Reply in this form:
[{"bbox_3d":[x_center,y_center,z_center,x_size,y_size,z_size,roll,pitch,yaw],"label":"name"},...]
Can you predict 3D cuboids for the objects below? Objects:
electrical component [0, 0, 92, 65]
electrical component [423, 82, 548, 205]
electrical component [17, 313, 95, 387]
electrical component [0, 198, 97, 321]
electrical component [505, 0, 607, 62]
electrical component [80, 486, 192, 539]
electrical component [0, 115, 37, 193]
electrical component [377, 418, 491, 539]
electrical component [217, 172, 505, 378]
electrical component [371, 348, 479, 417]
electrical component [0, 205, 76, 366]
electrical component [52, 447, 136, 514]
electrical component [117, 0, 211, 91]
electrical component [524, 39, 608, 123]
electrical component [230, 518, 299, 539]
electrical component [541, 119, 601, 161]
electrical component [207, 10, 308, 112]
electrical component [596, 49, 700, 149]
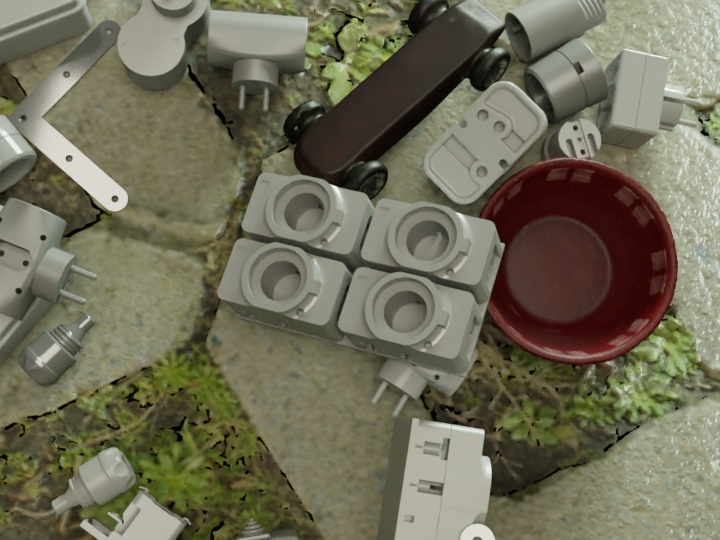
[{"bbox_3d":[-0.276,-0.212,0.839,0.113,0.057,0.078,-23,84,-8],"label":"electrical component"},{"bbox_3d":[0.099,-0.099,0.843,0.053,0.059,0.095,46,104,4],"label":"electrical component"},{"bbox_3d":[-0.227,0.058,0.815,0.035,0.035,0.061,45,78,3],"label":"electrical component"},{"bbox_3d":[-0.226,0.000,0.759,0.079,0.043,0.077,22,80,-1],"label":"electrical component"},{"bbox_3d":[0.165,-0.207,0.881,0.081,0.043,0.043,-26,84,-8],"label":"electrical component"},{"bbox_3d":[-0.163,0.199,0.796,0.081,0.042,0.063,36,77,1],"label":"electrical component"},{"bbox_3d":[-0.324,-0.073,0.817,0.138,0.052,0.073,-39,86,-9],"label":"electrical component"},{"bbox_3d":[0.047,0.205,0.779,0.060,0.105,0.186,10,81,-3],"label":"electrical component"},{"bbox_3d":[0.000,0.000,0.794,0.186,0.060,0.105,13,75,18],"label":"electrical component"},{"bbox_3d":[0.038,0.074,0.829,0.077,0.043,0.079,32,80,1],"label":"electrical component"},{"bbox_3d":[-0.279,0.016,0.805,0.078,0.057,0.113,38,81,2],"label":"electrical component"},{"bbox_3d":[-0.200,0.161,0.802,0.061,0.035,0.035,-32,85,-7],"label":"electrical component"},{"bbox_3d":[-0.145,-0.214,0.842,0.052,0.073,0.138,23,80,-1],"label":"electrical component"},{"bbox_3d":[0.165,-0.151,0.868,0.047,0.055,0.055,-29,85,-4],"label":"electrical component"},{"bbox_3d":[-0.064,0.229,0.789,0.061,0.061,0.096,-8,82,-6],"label":"electrical component"},{"bbox_3d":[0.170,-0.099,0.864,0.040,0.046,0.040,1,81,-4],"label":"electrical component"},{"bbox_3d":[-0.082,-0.164,0.854,0.077,0.044,0.079,4,81,-4],"label":"electrical component"},{"bbox_3d":[0.239,-0.134,0.874,0.077,0.047,0.065,11,81,-3],"label":"electrical component"}]
